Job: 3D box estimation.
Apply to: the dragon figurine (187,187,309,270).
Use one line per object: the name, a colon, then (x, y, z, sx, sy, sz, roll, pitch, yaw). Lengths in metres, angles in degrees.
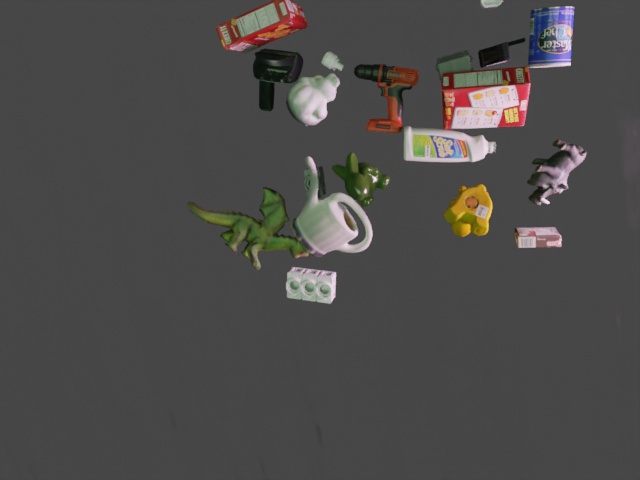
dragon figurine: (-0.212, -0.062, 1.666, 0.410, 0.122, 0.242, 41, 93, 0)

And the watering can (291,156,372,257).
watering can: (0.005, -0.078, 1.558, 0.222, 0.106, 0.344, -32, 111, 25)

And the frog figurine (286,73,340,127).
frog figurine: (-0.014, -0.413, 1.495, 0.158, 0.123, 0.138, -25, 78, 31)
